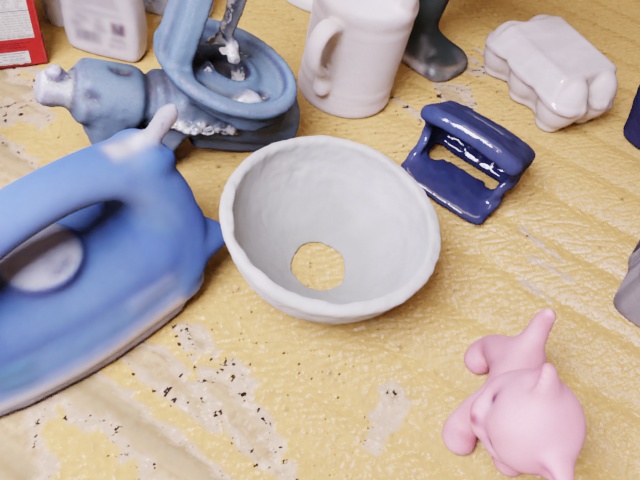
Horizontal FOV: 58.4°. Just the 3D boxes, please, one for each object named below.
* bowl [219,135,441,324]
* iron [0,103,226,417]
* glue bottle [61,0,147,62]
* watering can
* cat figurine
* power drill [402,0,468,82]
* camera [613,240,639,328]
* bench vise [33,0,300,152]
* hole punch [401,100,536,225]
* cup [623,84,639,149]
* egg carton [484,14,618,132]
[{"bbox_3d":[0.004,0.002,0.447,0.167,0.075,0.167,7,53,-9],"label":"bowl"},{"bbox_3d":[-0.178,0.016,0.352,0.118,0.141,0.259,39,56,16],"label":"iron"},{"bbox_3d":[-0.200,-0.247,0.519,0.078,0.173,0.037,14,52,-2],"label":"glue bottle"},{"bbox_3d":[0.044,-0.226,0.548,0.101,0.194,0.173,17,52,0],"label":"watering can"},{"bbox_3d":[0.135,0.103,0.377,0.067,0.118,0.128,23,53,5],"label":"cat figurine"},{"bbox_3d":[0.145,-0.280,0.603,0.229,0.208,0.076,42,56,17],"label":"power drill"},{"bbox_3d":[0.355,0.028,0.495,0.136,0.101,0.143,37,55,14],"label":"camera"},{"bbox_3d":[-0.099,-0.136,0.432,0.208,0.220,0.121,-29,65,-29],"label":"bench vise"},{"bbox_3d":[0.142,-0.089,0.536,0.108,0.091,0.101,36,55,14],"label":"hole punch"},{"bbox_3d":[0.395,-0.138,0.629,0.117,0.095,0.092,28,53,8],"label":"cup"},{"bbox_3d":[0.262,-0.194,0.654,0.107,0.069,0.150,-20,61,-25],"label":"egg carton"}]
